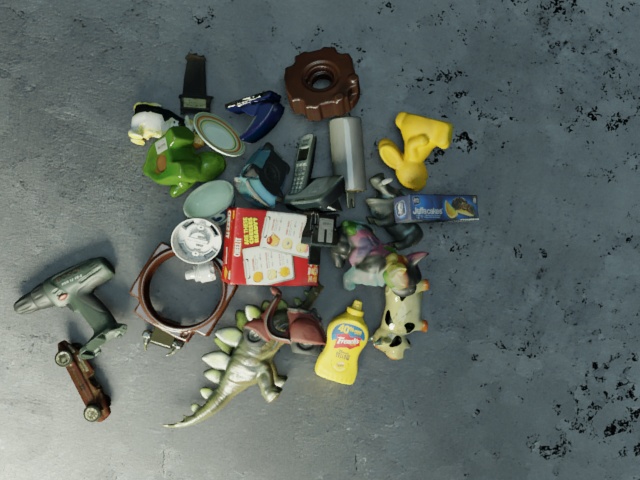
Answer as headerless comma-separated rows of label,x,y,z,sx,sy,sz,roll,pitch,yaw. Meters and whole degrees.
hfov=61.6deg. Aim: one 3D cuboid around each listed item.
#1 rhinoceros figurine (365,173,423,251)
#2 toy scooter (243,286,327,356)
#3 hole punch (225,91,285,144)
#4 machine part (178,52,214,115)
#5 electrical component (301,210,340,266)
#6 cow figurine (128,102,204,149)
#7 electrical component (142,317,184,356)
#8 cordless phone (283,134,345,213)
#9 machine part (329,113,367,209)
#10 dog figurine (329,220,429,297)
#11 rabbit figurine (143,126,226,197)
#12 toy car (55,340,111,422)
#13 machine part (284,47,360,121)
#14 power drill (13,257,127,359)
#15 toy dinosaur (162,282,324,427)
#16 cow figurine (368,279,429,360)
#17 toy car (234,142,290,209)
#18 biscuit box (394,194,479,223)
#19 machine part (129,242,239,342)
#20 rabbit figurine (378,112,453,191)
rhinoceros figurine,0.169,-0.064,1.246,0.112,0.073,0.190,-34,94,-2
toy scooter,-0.070,0.173,1.162,0.184,0.075,0.135,9,77,3
hole punch,-0.135,-0.274,1.198,0.116,0.142,0.092,-19,91,11
machine part,-0.285,-0.356,1.229,0.084,0.039,0.138,-1,92,-1
electrical component,-0.002,-0.004,1.183,0.075,0.048,0.119,10,84,-31
cow figurine,-0.342,-0.257,1.217,0.167,0.068,0.098,7,81,-5
electrical component,-0.363,0.222,1.241,0.102,0.045,0.078,13,63,-6
cordless phone,-0.006,-0.154,1.207,0.088,0.147,0.184,14,80,-41
machine part,0.064,-0.193,1.236,0.079,0.079,0.243,-5,91,-3
dog figurine,0.130,0.034,1.170,0.108,0.219,0.191,-24,95,-31
rabbit figurine,-0.289,-0.155,1.187,0.159,0.170,0.121,-30,73,33
toy car,-0.528,0.314,1.210,0.053,0.089,0.202,-25,91,-2
machine part,0.004,-0.352,1.205,0.179,0.056,0.179,-3,67,7
power drill,-0.541,0.160,1.196,0.232,0.086,0.207,-35,69,-7
toy dinosaur,-0.156,0.270,1.227,0.198,0.105,0.471,38,80,4
cow figurine,0.181,0.183,1.250,0.127,0.085,0.194,3,94,-10
toy car,-0.140,-0.139,1.207,0.103,0.162,0.109,-18,132,33
biscuit box,0.265,-0.071,1.219,0.202,0.063,0.059,-2,88,-28
machine part,-0.302,0.110,1.202,0.201,0.087,0.201,31,80,-2
rabbit figurine,0.215,-0.199,1.230,0.162,0.122,0.173,9,110,-1
